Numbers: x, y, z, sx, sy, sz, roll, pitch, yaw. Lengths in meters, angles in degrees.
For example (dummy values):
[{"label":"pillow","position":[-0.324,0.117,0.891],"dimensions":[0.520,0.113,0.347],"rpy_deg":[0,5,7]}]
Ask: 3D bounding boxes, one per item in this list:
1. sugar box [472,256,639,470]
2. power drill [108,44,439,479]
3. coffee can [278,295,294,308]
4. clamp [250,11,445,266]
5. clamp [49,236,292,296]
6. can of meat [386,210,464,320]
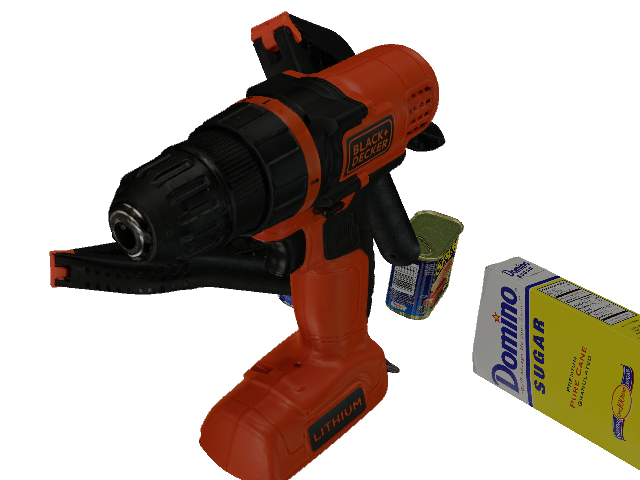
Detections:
[{"label":"sugar box","position":[0.187,0.086,0.757],"dimensions":[0.048,0.093,0.176],"rpy_deg":[-16,29,-39]},{"label":"power drill","position":[-0.016,0.019,0.478],"dimensions":[0.057,0.188,0.184],"rpy_deg":[28,40,30]},{"label":"coffee can","position":[-0.006,0.014,1.486],"dimensions":[0.103,0.140,0.103],"rpy_deg":[3,25,-2]},{"label":"clamp","position":[0.019,-0.065,0.657],"dimensions":[0.039,0.120,0.171],"rpy_deg":[-27,-47,34]},{"label":"clamp","position":[-0.097,0.020,0.815],"dimensions":[0.209,0.036,0.165],"rpy_deg":[-3,12,-22]},{"label":"can of meat","position":[0.113,0.028,1.181],"dimensions":[0.057,0.084,0.102],"rpy_deg":[19,33,18]}]
